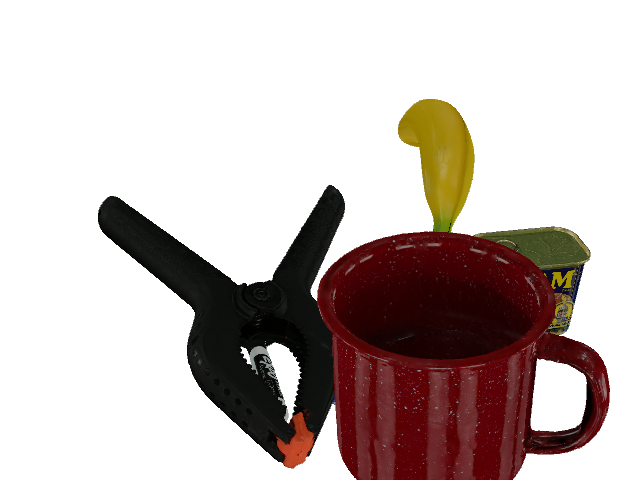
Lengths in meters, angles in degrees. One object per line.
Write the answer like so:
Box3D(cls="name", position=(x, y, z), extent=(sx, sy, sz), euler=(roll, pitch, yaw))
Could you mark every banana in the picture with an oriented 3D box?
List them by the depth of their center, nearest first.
Box3D(cls="banana", position=(0.082, -0.067, 0.783), extent=(0.037, 0.070, 0.198), euler=(26, 26, -14))

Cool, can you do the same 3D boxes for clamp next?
Box3D(cls="clamp", position=(-0.049, 0.041, 0.644), extent=(0.164, 0.210, 0.036), euler=(0, -44, -13))

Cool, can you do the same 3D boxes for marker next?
Box3D(cls="marker", position=(-0.047, 0.114, 0.905), extent=(0.020, 0.020, 0.121), euler=(0, 28, -14))

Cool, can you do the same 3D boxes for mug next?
Box3D(cls="mug", position=(0.058, 0.056, 0.435), extent=(0.117, 0.081, 0.093), euler=(8, 33, 17))

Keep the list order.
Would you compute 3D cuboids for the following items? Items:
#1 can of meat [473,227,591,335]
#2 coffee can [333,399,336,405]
Box3D(cls="can of meat", position=(0.176, 0.040, 0.935), extent=(0.102, 0.084, 0.057), euler=(-5, 34, -14))
Box3D(cls="coffee can", position=(0.057, 0.147, 1.458), extent=(0.103, 0.140, 0.103), euler=(-1, 18, 0))
